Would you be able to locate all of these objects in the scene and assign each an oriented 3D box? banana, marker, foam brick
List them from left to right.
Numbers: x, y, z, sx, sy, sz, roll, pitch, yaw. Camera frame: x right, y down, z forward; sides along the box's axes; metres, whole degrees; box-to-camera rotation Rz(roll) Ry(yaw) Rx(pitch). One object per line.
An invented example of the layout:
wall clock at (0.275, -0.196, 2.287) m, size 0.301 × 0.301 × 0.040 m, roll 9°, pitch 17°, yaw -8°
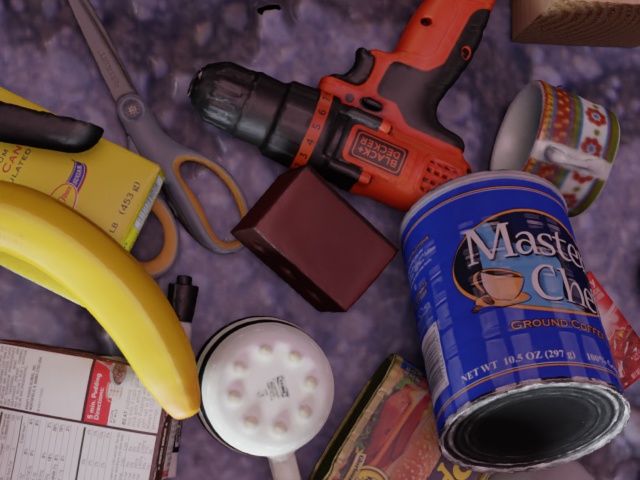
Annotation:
banana at (-0.138, 0.020, 0.572) m, size 0.197 × 0.037 × 0.069 m, roll 31°, pitch 89°, yaw -4°
marker at (-0.089, 0.082, 0.644) m, size 0.020 × 0.020 × 0.121 m, roll 7°, pitch 84°, yaw -7°
foam brick at (-0.004, 0.001, 0.639) m, size 0.078 × 0.053 × 0.051 m, roll 42°, pitch 74°, yaw -12°

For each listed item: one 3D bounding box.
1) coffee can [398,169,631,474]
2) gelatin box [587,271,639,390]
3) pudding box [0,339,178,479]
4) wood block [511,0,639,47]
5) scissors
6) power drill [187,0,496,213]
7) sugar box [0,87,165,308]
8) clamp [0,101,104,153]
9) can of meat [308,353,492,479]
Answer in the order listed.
coffee can at (0.105, 0.046, 0.603) m, size 0.102 × 0.103 × 0.140 m, roll -1°, pitch 52°, yaw -8°
gelatin box at (0.155, 0.075, 0.673) m, size 0.089 × 0.030 × 0.073 m, roll -36°, pitch 90°, yaw -10°
pudding box at (-0.141, 0.109, 0.616) m, size 0.113 × 0.039 × 0.090 m, roll 9°, pitch 85°, yaw 7°
wood block at (0.174, -0.235, 0.674) m, size 0.090 × 0.090 × 0.206 m, roll 1°, pitch 84°, yaw -8°
scissors at (-0.125, -0.061, 0.654) m, size 0.096 × 0.016 × 0.202 m, roll -42°, pitch 91°, yaw -9°
power drill at (0.032, -0.122, 0.662) m, size 0.184 × 0.057 × 0.187 m, roll 23°, pitch 85°, yaw -9°
sugar box at (-0.188, -0.038, 0.619) m, size 0.176 × 0.048 × 0.093 m, roll 26°, pitch 82°, yaw 0°
clamp at (-0.232, -0.082, 0.583) m, size 0.210 × 0.036 × 0.164 m, roll -31°, pitch 82°, yaw -3°
can of meat at (0.053, 0.130, 0.642) m, size 0.084 × 0.057 × 0.102 m, roll 33°, pitch 82°, yaw -2°
